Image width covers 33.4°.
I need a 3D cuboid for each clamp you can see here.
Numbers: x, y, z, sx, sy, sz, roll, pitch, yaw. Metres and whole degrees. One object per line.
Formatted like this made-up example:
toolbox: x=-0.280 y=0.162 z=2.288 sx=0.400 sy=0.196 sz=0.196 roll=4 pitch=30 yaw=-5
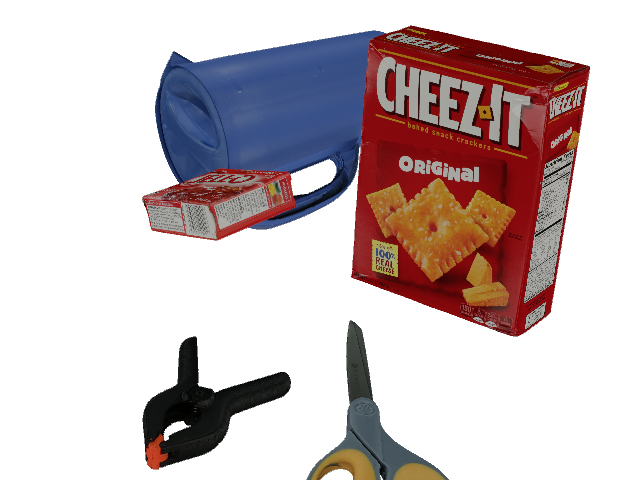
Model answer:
clamp: x=-0.121 y=0.150 z=1.011 sx=0.120 sy=0.039 sz=0.171 roll=19 pitch=31 yaw=28

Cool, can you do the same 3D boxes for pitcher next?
pitcher: x=-0.023 y=-0.119 z=1.033 sx=0.242 sy=0.149 sz=0.145 roll=-20 pitch=31 yaw=-30

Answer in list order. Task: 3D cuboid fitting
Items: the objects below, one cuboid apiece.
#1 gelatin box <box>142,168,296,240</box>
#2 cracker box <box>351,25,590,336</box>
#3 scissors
gelatin box: x=-0.073 y=-0.028 z=0.766 sx=0.073 sy=0.030 sz=0.089 roll=-24 pitch=20 yaw=-36
cracker box: x=0.112 y=-0.048 z=0.857 sx=0.164 sy=0.214 sz=0.071 roll=20 pitch=31 yaw=32
scissors: x=0.043 y=0.113 z=0.626 sx=0.096 sy=0.016 sz=0.201 roll=13 pitch=31 yaw=8
